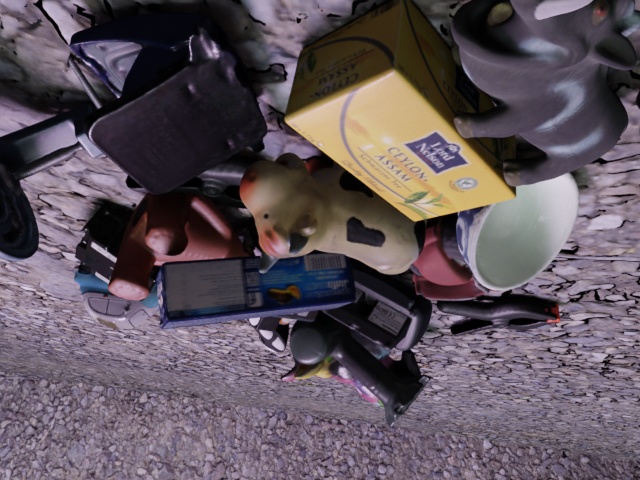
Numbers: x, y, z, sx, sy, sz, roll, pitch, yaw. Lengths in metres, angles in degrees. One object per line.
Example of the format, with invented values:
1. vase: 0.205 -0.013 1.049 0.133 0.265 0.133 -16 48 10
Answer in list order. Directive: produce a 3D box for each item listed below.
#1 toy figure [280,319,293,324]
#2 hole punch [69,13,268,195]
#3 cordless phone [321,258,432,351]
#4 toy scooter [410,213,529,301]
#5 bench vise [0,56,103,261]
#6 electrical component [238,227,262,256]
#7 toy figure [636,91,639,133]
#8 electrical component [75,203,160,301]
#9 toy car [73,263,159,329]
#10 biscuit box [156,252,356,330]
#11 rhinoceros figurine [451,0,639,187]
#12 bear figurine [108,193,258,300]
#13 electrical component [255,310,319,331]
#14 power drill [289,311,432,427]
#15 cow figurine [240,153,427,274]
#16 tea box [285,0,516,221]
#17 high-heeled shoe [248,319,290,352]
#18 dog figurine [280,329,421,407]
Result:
1. toy figure: -0.044 0.078 0.766 0.064 0.058 0.154 5 138 -19
2. hole punch: -0.111 -0.111 0.406 0.116 0.092 0.142 -26 153 1
3. cordless phone: 0.085 0.102 0.766 0.147 0.088 0.184 28 171 20
4. toy scooter: 0.145 0.026 0.618 0.135 0.075 0.183 -11 154 40
5. bench vise: -0.288 -0.064 0.483 0.241 0.224 0.128 -26 133 -1
6. electrical component: -0.040 -0.012 0.585 0.102 0.078 0.045 -12 144 38
7. toy figure: 0.274 -0.064 0.368 0.180 0.082 0.089 16 175 -33
8. electrical component: -0.265 0.022 0.726 0.115 0.058 0.134 39 148 -11
9. toy car: -0.330 0.093 0.889 0.162 0.103 0.109 8 155 -2
10. biscuit box: -0.064 0.050 0.564 0.203 0.059 0.063 -3 165 -24
11. rhinoceros figurine: 0.140 -0.104 0.331 0.112 0.073 0.190 -7 151 34
12. bear figurine: -0.130 0.023 0.638 0.195 0.132 0.120 32 119 -30
13. electrical component: -0.040 0.073 0.672 0.074 0.119 0.048 19 -164 -39
14. power drill: 0.060 0.164 0.788 0.207 0.086 0.232 43 -168 16
15. cow figurine: 0.014 -0.020 0.493 0.195 0.127 0.085 21 150 -30
16. tea box: 0.068 -0.085 0.404 0.098 0.068 0.169 -14 146 42
17. high-heeled shoe: -0.115 0.130 0.926 0.145 0.086 0.248 19 149 -15
18. dog figurine: 0.048 0.223 0.923 0.219 0.191 0.108 -14 172 -24
